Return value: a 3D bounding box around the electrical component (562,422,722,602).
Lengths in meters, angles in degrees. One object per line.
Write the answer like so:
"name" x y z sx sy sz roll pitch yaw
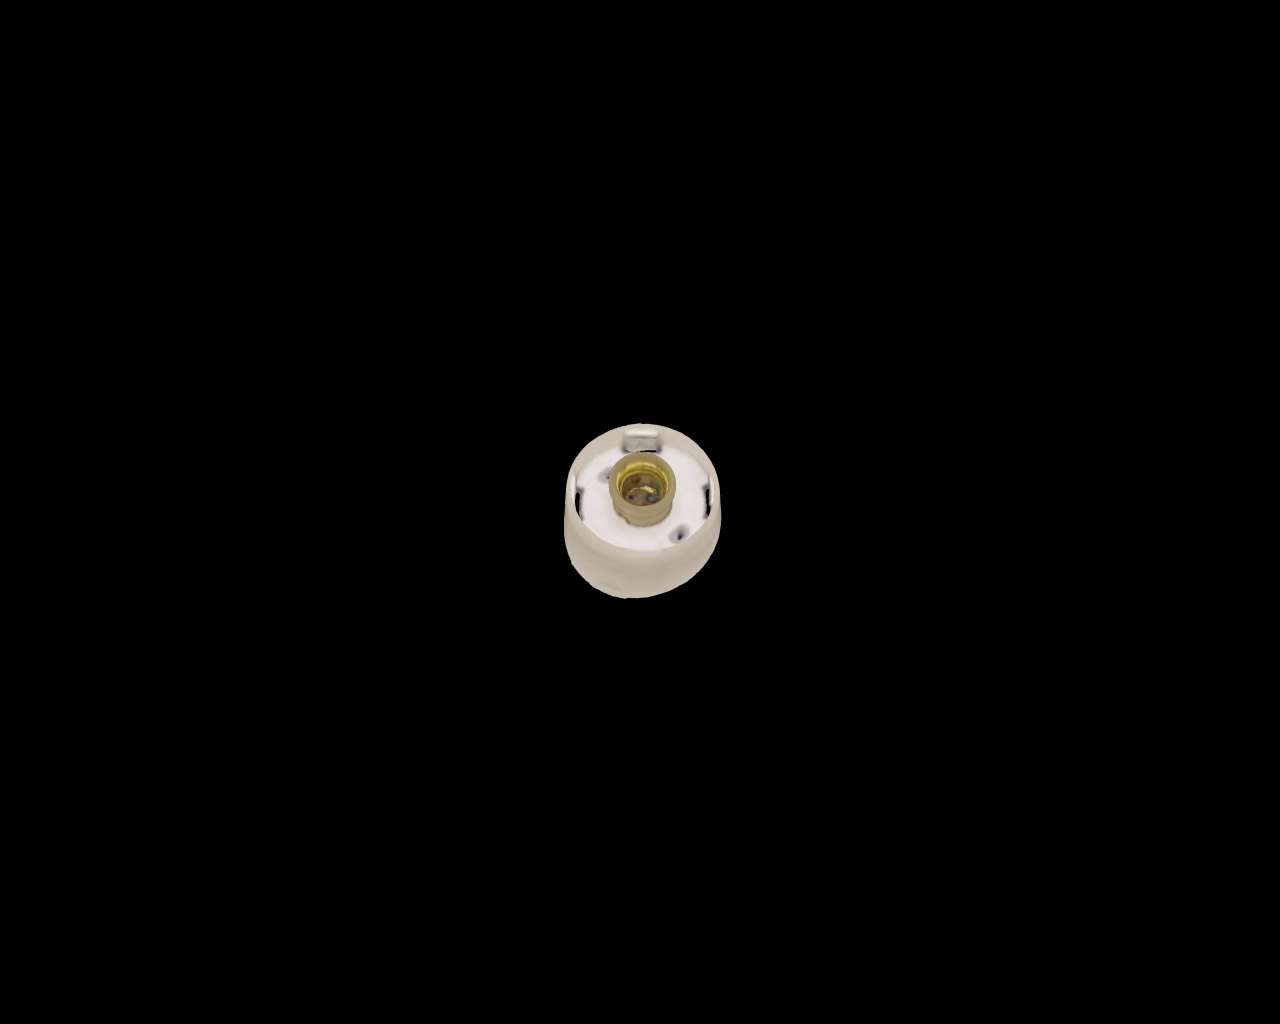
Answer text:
"electrical component" 0.001 -0.003 0.650 0.099 0.099 0.064 0 -30 0
